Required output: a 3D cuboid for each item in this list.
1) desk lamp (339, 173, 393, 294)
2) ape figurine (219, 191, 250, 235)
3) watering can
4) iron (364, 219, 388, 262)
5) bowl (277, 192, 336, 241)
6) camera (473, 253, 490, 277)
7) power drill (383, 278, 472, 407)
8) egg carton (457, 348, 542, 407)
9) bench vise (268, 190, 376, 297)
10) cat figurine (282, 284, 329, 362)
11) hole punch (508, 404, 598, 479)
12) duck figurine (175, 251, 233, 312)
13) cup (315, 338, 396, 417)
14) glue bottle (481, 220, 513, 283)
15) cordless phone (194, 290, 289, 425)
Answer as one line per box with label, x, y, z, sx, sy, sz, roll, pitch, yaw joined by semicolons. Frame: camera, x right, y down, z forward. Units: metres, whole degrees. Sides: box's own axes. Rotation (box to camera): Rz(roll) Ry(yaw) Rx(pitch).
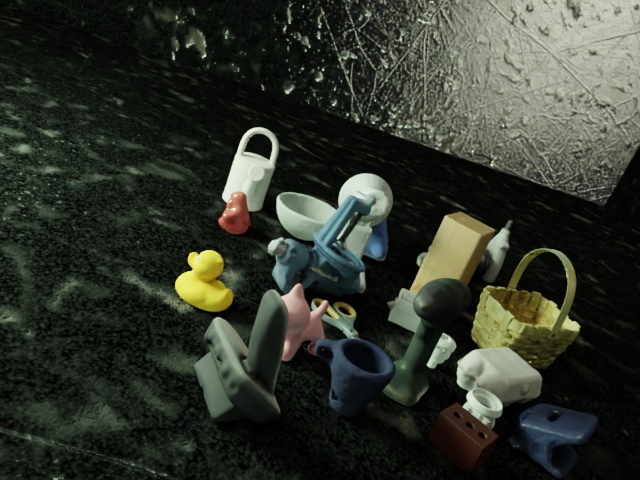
desk lamp;0.087;-0.028;1.233;0.118;0.213;0.203;19;22;-7
ape figurine;-0.182;-0.063;1.233;0.076;0.092;0.078;29;23;18
watering can;-0.157;-0.172;1.374;0.101;0.194;0.172;5;27;-35
iron;0.134;-0.049;1.425;0.118;0.141;0.258;22;21;3
bowl;-0.033;-0.045;1.352;0.167;0.075;0.167;19;22;-7
camera;0.374;0.042;1.489;0.137;0.101;0.143;22;21;2
power drill;0.165;0.149;0.895;0.075;0.208;0.230;30;23;21
egg carton;0.315;0.243;1.003;0.151;0.069;0.107;4;27;-37
bench vise;0.017;0.010;1.071;0.208;0.220;0.121;-3;32;-46
cat figurine;-0.034;0.123;0.893;0.128;0.118;0.067;-3;32;-46
hole punch;0.363;0.296;0.891;0.100;0.091;0.109;34;25;30
duck figurine;-0.183;0.061;0.945;0.104;0.086;0.078;30;23;21
cup;0.037;0.197;0.816;0.117;0.095;0.092;23;22;5
glue bottle;0.471;0.024;1.524;0.037;0.173;0.078;13;23;-21
cordless phone;-0.088;0.129;0.739;0.094;0.185;0.147;5;27;-35
